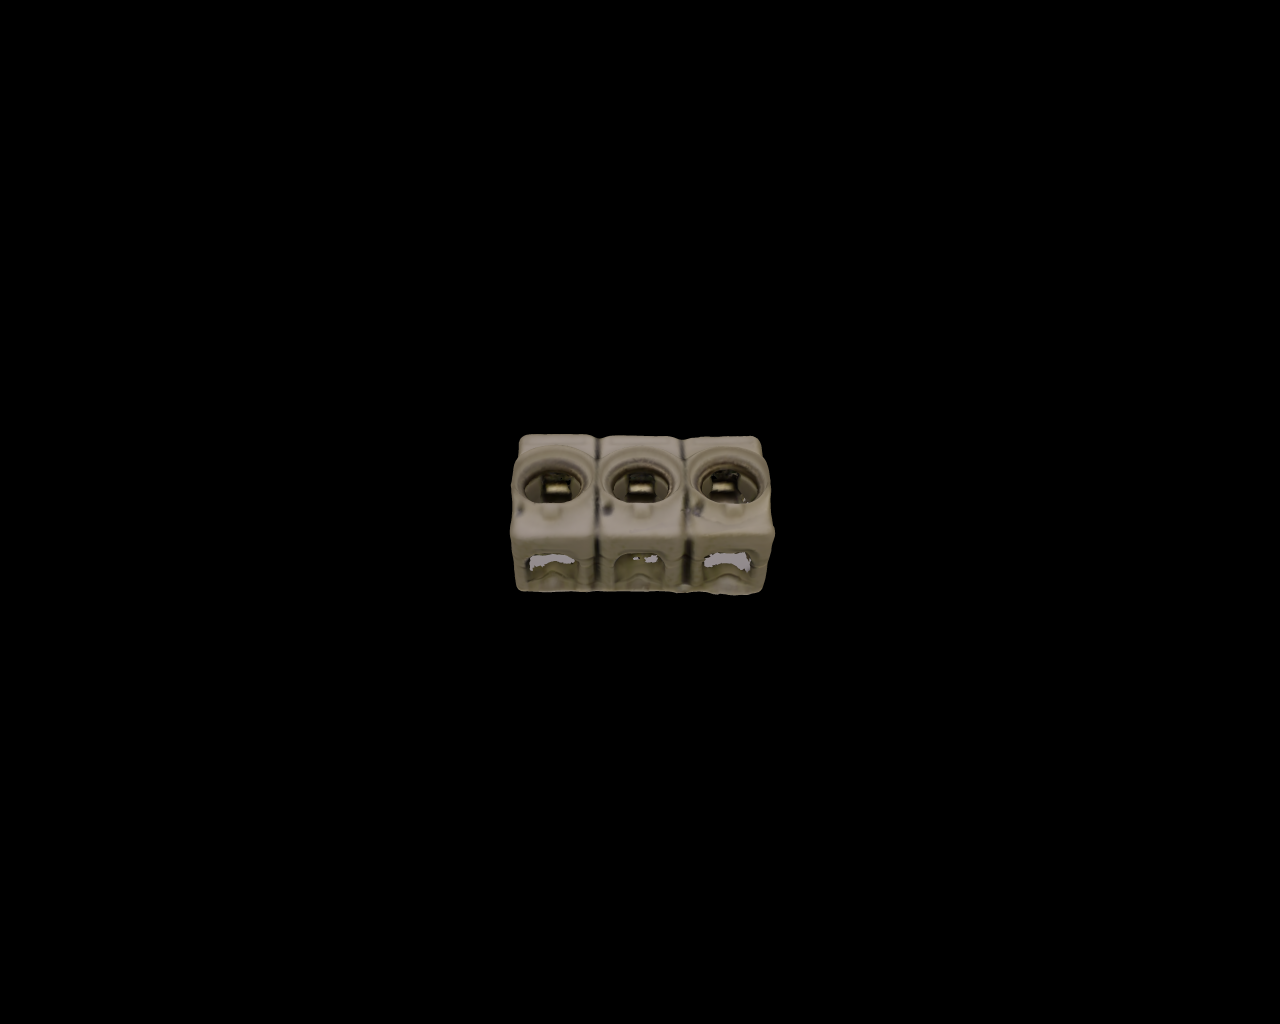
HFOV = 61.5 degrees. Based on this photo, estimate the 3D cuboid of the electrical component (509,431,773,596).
[{"bbox_3d":[0.001,-0.003,0.650,0.150,0.090,0.061,0,-43,0],"label":"electrical component"}]
